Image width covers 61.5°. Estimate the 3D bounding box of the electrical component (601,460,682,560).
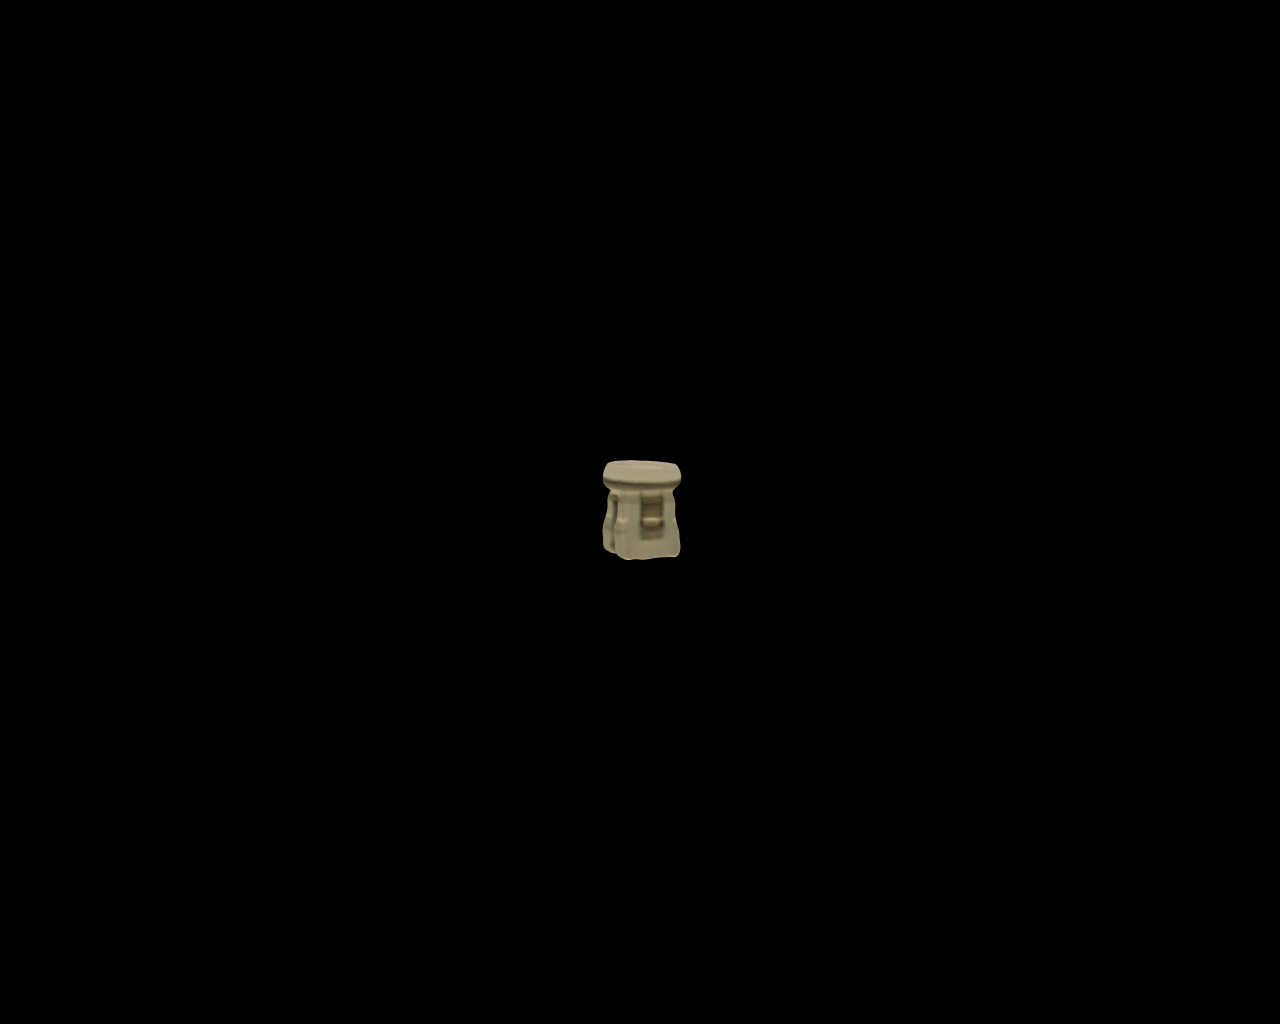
[{"bbox_3d":[0.001,-0.003,0.650,0.048,0.055,0.066,-3,8,-19],"label":"electrical component"}]
